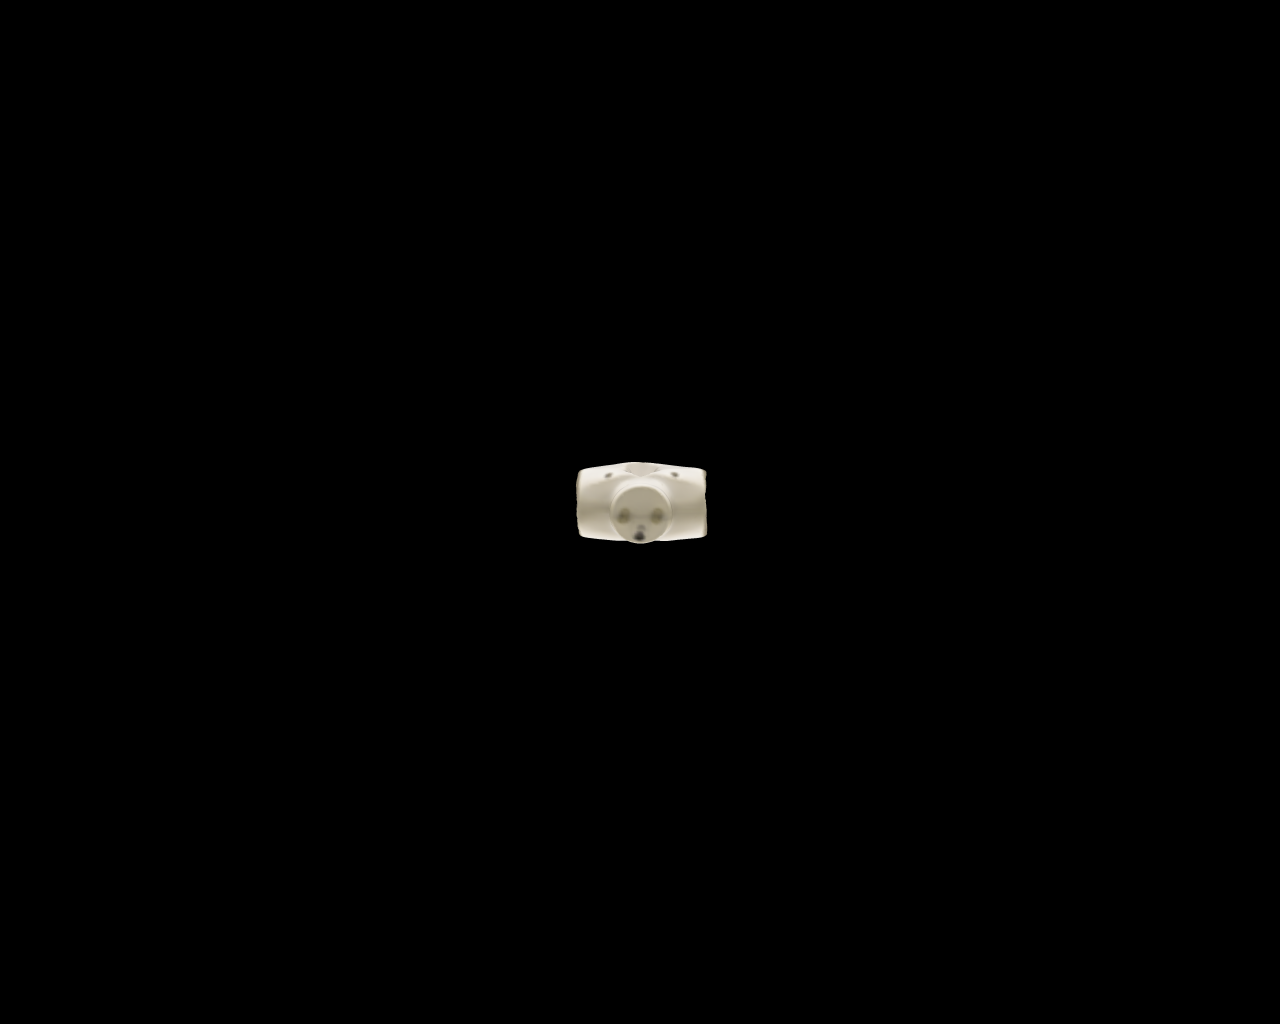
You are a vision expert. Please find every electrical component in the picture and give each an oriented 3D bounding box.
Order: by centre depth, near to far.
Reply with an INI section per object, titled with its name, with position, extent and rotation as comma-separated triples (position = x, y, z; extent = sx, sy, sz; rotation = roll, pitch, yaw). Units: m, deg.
[electrical component]
position = 0.001, -0.003, 0.650
extent = 0.077, 0.043, 0.079
rotation = 0, 12, 2
